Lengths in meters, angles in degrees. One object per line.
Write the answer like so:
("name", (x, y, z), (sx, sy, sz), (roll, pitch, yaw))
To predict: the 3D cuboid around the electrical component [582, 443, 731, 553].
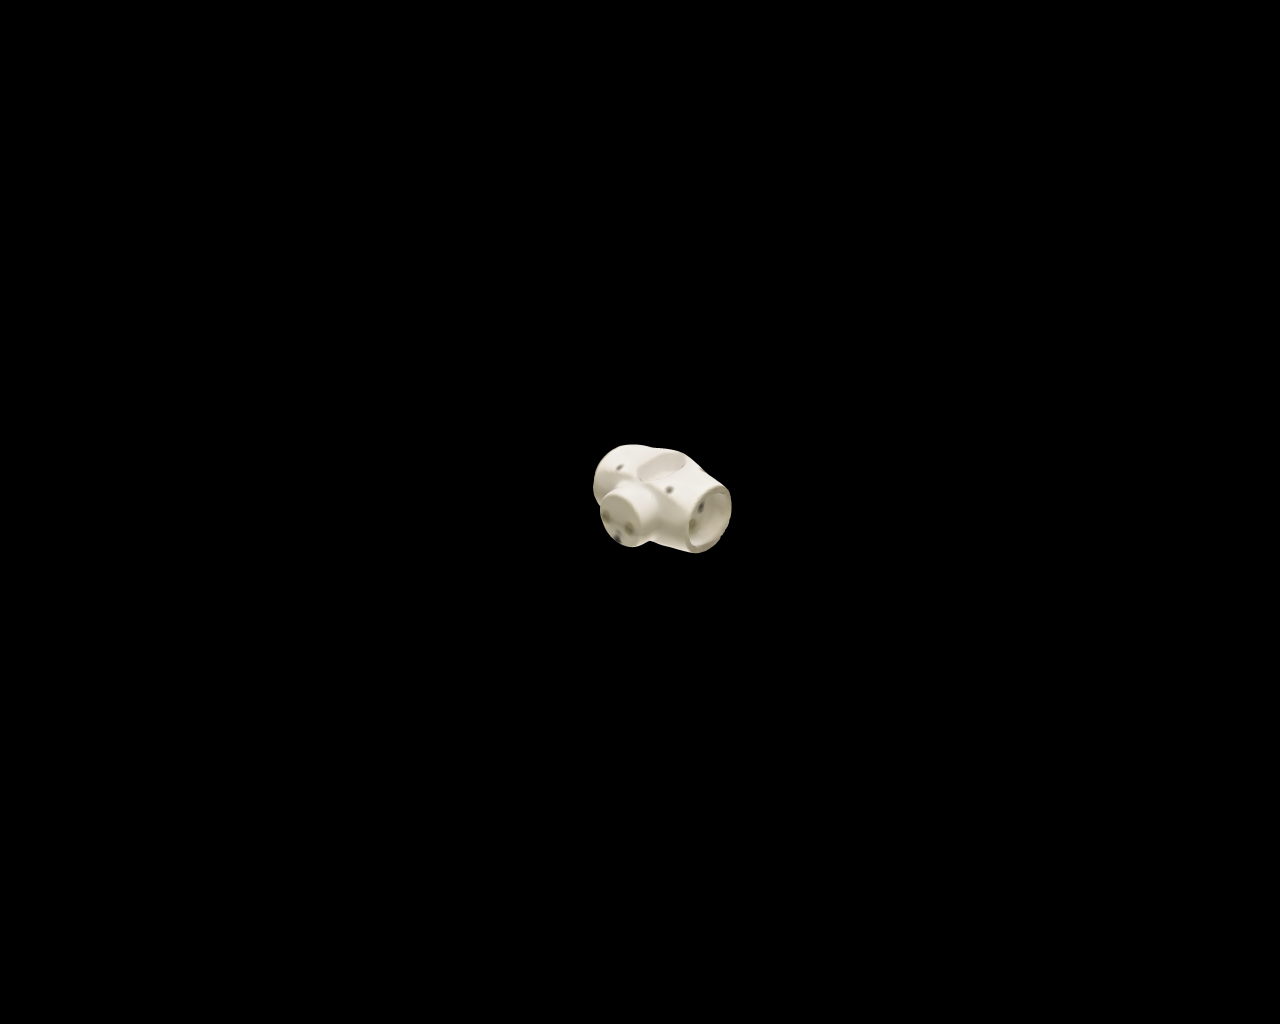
("electrical component", (0.001, -0.003, 0.650), (0.077, 0.043, 0.079), (27, 42, 36))
